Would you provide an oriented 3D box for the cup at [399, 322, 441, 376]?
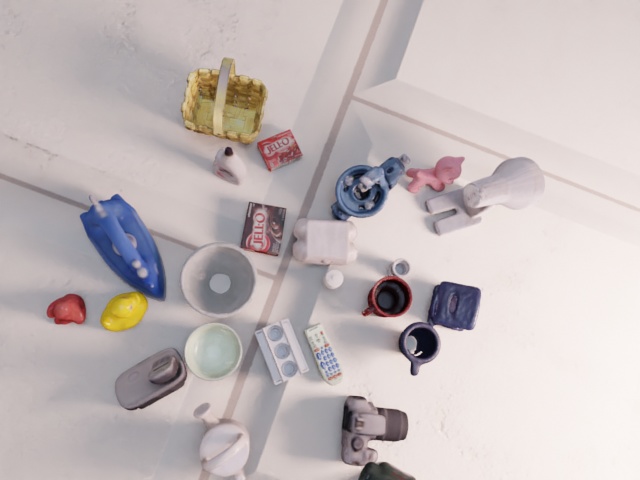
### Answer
[{"bbox_3d":[0.211,0.246,1.281,0.092,0.095,0.118,14,76,-5],"label":"cup"}]

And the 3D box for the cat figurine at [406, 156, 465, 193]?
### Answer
[{"bbox_3d":[0.281,-0.162,1.368,0.128,0.117,0.067,-7,78,-9],"label":"cat figurine"}]

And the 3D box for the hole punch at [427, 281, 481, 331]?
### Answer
[{"bbox_3d":[0.308,0.154,1.316,0.101,0.091,0.109,16,76,-4],"label":"hole punch"}]

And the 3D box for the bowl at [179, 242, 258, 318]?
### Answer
[{"bbox_3d":[-0.221,0.092,1.265,0.167,0.074,0.167,2,77,-7],"label":"bowl"}]

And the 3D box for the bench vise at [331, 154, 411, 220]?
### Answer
[{"bbox_3d":[0.117,-0.143,1.289,0.121,0.219,0.207,34,75,1],"label":"bench vise"}]

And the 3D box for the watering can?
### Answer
[{"bbox_3d":[-0.195,0.410,1.136,0.173,0.194,0.101,38,76,2],"label":"watering can"}]

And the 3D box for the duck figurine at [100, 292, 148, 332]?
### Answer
[{"bbox_3d":[-0.421,0.149,1.218,0.105,0.086,0.077,-37,85,-14],"label":"duck figurine"}]

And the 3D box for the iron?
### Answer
[{"bbox_3d":[-0.411,0.016,1.220,0.119,0.141,0.258,-35,84,-13],"label":"iron"}]

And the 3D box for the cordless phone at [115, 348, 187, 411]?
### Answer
[{"bbox_3d":[-0.345,0.281,1.149,0.148,0.185,0.094,-32,83,-13],"label":"cordless phone"}]

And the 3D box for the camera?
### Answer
[{"bbox_3d":[0.119,0.412,1.228,0.137,0.100,0.143,7,77,-6],"label":"camera"}]

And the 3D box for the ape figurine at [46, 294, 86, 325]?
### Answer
[{"bbox_3d":[-0.532,0.148,1.200,0.078,0.092,0.076,32,75,0],"label":"ape figurine"}]

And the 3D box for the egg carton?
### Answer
[{"bbox_3d":[0.012,0.005,1.319,0.150,0.069,0.107,2,77,-7],"label":"egg carton"}]

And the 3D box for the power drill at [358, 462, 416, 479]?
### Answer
[{"bbox_3d":[0.177,0.518,1.157,0.229,0.208,0.076,28,75,-1],"label":"power drill"}]

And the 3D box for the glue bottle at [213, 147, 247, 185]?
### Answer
[{"bbox_3d":[-0.202,-0.173,1.275,0.078,0.173,0.037,24,76,-2],"label":"glue bottle"}]

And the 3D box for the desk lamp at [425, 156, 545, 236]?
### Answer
[{"bbox_3d":[0.379,-0.098,1.319,0.203,0.213,0.118,-18,81,-11],"label":"desk lamp"}]
